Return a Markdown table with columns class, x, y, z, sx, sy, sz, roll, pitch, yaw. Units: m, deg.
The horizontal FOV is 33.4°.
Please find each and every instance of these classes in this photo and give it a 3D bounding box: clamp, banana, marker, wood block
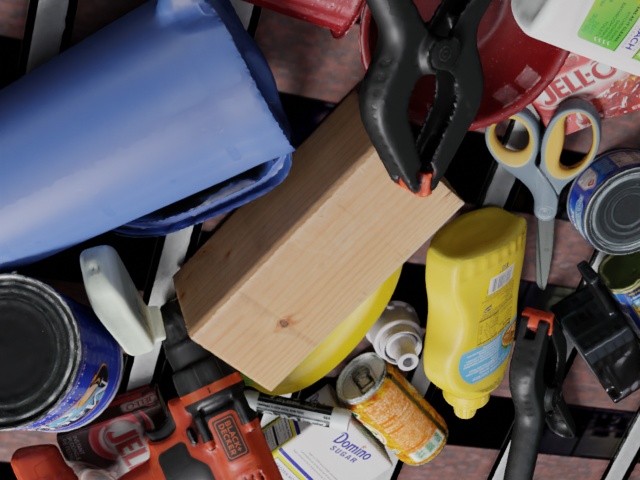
| class | x | y | z | sx | sy | sz | roll | pitch | yaw |
| --- | --- | --- | --- | --- | --- | --- | --- | --- | --- |
| clamp | 0.190 | 0.144 | 0.944 | 0.039 | 0.120 | 0.171 | 5 | 126 | 31 |
| banana | 0.011 | 0.068 | 0.877 | 0.198 | 0.037 | 0.069 | -45 | 143 | 12 |
| marker | -0.034 | 0.141 | 0.903 | 0.121 | 0.020 | 0.020 | 11 | 120 | 7 |
| wood block | -0.005 | 0.001 | 0.806 | 0.206 | 0.090 | 0.090 | -45 | 121 | 11 |
| clamp | 0.061 | -0.128 | 0.680 | 0.164 | 0.036 | 0.210 | -6 | 116 | -34 |

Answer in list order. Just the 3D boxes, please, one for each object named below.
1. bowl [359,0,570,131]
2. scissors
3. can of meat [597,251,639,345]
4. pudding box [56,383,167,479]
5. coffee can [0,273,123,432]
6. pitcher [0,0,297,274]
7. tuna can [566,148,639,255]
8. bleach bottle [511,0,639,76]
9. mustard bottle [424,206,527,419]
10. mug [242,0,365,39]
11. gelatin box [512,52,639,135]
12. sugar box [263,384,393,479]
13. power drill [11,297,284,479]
| class | x | y | z | sx | sy | sz | roll | pitch | yaw |
| --- | --- | --- | --- | --- | --- | --- | --- | --- | --- |
| bowl | 0.100 | -0.161 | 0.759 | 0.162 | 0.055 | 0.162 | -6 | 121 | -10 |
| scissors | 0.166 | -0.038 | 0.864 | 0.096 | 0.016 | 0.202 | 17 | 136 | 4 |
| can of meat | 0.303 | 0.036 | 0.927 | 0.102 | 0.057 | 0.084 | -35 | 120 | 7 |
| pudding box | -0.163 | 0.185 | 0.910 | 0.090 | 0.039 | 0.113 | -18 | 122 | -3 |
| coffee can | -0.203 | 0.084 | 0.754 | 0.103 | 0.140 | 0.103 | 0 | 80 | 1 |
| pitcher | -0.142 | -0.063 | 0.721 | 0.243 | 0.145 | 0.149 | -26 | 93 | 6 |
| tuna can | 0.252 | -0.031 | 0.887 | 0.086 | 0.034 | 0.086 | -6 | 121 | -10 |
| bleach bottle | 0.260 | -0.149 | 0.714 | 0.250 | 0.068 | 0.103 | 14 | 124 | -18 |
| mustard bottle | 0.127 | 0.073 | 0.894 | 0.096 | 0.058 | 0.192 | -31 | 133 | -38 |
| mug | -0.009 | -0.199 | 0.698 | 0.081 | 0.093 | 0.117 | 14 | 85 | -16 |
| gelatin box | 0.200 | -0.122 | 0.802 | 0.089 | 0.030 | 0.073 | -18 | 128 | 29 |
| sugar box | -0.033 | 0.214 | 0.957 | 0.176 | 0.048 | 0.093 | -37 | 121 | 5 |
| power drill | -0.141 | 0.160 | 0.840 | 0.187 | 0.057 | 0.184 | -25 | 84 | -3 |
